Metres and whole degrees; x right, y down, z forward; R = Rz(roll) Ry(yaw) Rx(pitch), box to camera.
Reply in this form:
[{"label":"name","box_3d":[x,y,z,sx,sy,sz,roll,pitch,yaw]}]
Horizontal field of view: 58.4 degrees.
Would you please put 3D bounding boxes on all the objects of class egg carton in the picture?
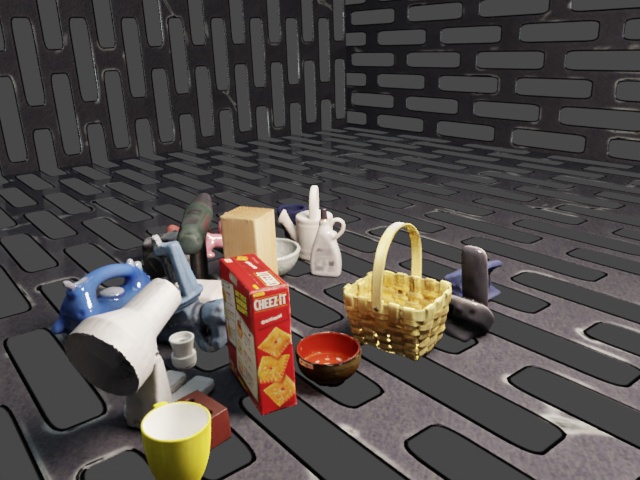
[{"label":"egg carton","box_3d":[-0.260,0.131,1.222,0.150,0.069,0.107,2,19,10]}]

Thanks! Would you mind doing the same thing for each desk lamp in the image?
[{"label":"desk lamp","box_3d":[-0.265,0.179,0.865,0.117,0.214,0.204,6,21,21]}]

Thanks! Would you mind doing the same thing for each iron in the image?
[{"label":"iron","box_3d":[-0.427,0.110,1.190,0.118,0.141,0.259,7,21,25]}]

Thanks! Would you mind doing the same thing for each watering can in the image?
[{"label":"watering can","box_3d":[-0.023,-0.049,1.531,0.173,0.194,0.100,-7,20,-13]}]

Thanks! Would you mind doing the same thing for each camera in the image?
[{"label":"camera","box_3d":[-0.401,0.036,1.464,0.142,0.101,0.137,5,20,19]}]

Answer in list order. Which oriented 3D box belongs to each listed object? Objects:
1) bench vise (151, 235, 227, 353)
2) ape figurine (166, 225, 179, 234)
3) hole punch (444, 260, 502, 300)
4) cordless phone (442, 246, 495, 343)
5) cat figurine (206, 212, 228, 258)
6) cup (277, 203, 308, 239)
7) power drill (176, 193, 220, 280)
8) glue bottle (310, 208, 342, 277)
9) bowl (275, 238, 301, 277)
[{"label":"bench vise","box_3d":[-0.246,0.095,1.095,0.207,0.220,0.121,-2,19,1]},{"label":"ape figurine","box_3d":[-0.398,0.003,1.571,0.076,0.092,0.077,-9,21,-21]},{"label":"hole punch","box_3d":[0.337,0.083,1.274,0.109,0.091,0.100,-16,23,-35]},{"label":"cordless phone","box_3d":[0.266,0.090,1.118,0.147,0.185,0.094,14,25,38]},{"label":"cat figurine","box_3d":[-0.272,-0.022,1.593,0.128,0.118,0.067,-12,21,-26]},{"label":"cup","box_3d":[-0.089,-0.056,1.709,0.092,0.095,0.117,-16,23,-35]},{"label":"power drill","box_3d":[-0.285,0.013,1.353,0.075,0.208,0.229,-2,19,-1]},{"label":"glue bottle","box_3d":[0.013,0.005,1.404,0.078,0.173,0.037,4,20,17]},{"label":"bowl","box_3d":[-0.129,0.054,1.427,0.167,0.075,0.167,-2,19,1]}]
